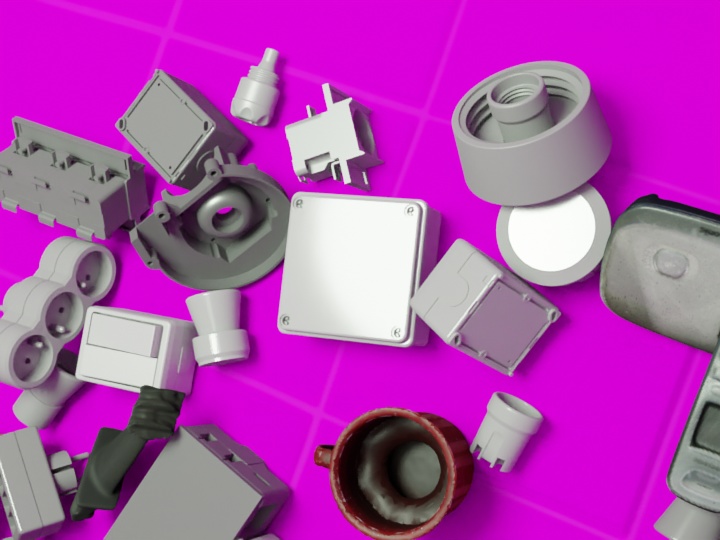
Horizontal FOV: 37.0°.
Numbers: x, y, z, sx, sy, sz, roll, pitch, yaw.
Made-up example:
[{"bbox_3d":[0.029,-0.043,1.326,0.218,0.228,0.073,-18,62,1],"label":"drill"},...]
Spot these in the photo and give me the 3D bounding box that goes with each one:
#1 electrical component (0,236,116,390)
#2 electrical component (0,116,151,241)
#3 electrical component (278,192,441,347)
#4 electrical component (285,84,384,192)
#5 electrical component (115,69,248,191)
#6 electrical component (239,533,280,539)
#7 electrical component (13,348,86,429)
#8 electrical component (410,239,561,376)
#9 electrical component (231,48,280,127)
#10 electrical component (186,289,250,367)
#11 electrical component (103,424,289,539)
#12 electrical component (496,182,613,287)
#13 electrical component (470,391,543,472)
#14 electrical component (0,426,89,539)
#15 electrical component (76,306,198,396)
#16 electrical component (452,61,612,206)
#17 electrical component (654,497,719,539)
[{"bbox_3d":[-0.270,0.030,0.894,0.074,0.052,0.138,12,58,33],"label":"electrical component"},{"bbox_3d":[-0.247,-0.072,0.905,0.121,0.063,0.078,19,132,21],"label":"electrical component"},{"bbox_3d":[0.000,0.000,0.818,0.109,0.056,0.108,5,87,20],"label":"electrical component"},{"bbox_3d":[-0.022,-0.099,0.844,0.064,0.042,0.081,-17,79,21],"label":"electrical component"},{"bbox_3d":[-0.148,-0.115,0.884,0.096,0.061,0.061,45,102,25],"label":"electrical component"},{"bbox_3d":[-0.091,0.308,0.820,0.105,0.060,0.186,36,98,19],"label":"electrical component"},{"bbox_3d":[-0.265,0.103,0.915,0.044,0.044,0.065,43,104,18],"label":"electrical component"},{"bbox_3d":[0.091,0.028,0.771,0.061,0.096,0.061,-53,43,8],"label":"electrical component"},{"bbox_3d":[-0.081,-0.149,0.874,0.035,0.035,0.061,19,90,21],"label":"electrical component"},{"bbox_3d":[-0.113,0.047,0.862,0.045,0.045,0.055,-13,81,18],"label":"electrical component"},{"bbox_3d":[-0.136,0.207,0.846,0.089,0.062,0.150,37,98,19],"label":"electrical component"},{"bbox_3d":[0.142,-0.027,0.772,0.080,0.051,0.080,-2,84,20],"label":"electrical component"},{"bbox_3d":[0.105,0.117,0.779,0.040,0.040,0.046,30,102,20],"label":"electrical component"},{"bbox_3d":[-0.260,0.174,0.898,0.076,0.047,0.083,-14,72,-27],"label":"electrical component"},{"bbox_3d":[-0.188,0.065,0.878,0.096,0.061,0.061,9,88,20],"label":"electrical component"},{"bbox_3d":[0.116,-0.103,0.754,0.108,0.060,0.108,-16,39,13],"label":"electrical component"},{"bbox_3d":[0.234,0.157,0.727,0.044,0.044,0.065,28,90,20],"label":"electrical component"}]
